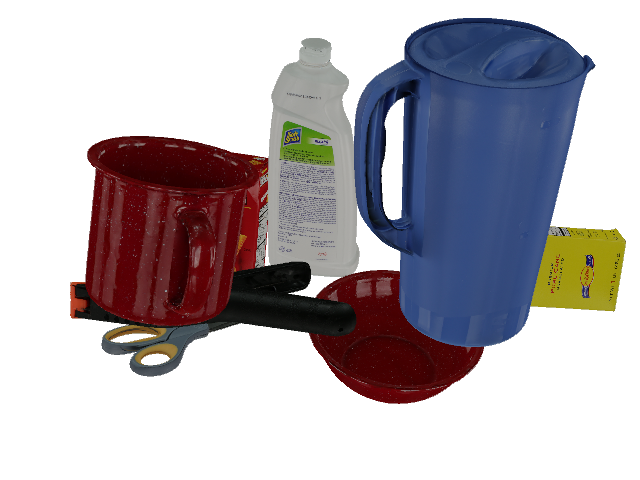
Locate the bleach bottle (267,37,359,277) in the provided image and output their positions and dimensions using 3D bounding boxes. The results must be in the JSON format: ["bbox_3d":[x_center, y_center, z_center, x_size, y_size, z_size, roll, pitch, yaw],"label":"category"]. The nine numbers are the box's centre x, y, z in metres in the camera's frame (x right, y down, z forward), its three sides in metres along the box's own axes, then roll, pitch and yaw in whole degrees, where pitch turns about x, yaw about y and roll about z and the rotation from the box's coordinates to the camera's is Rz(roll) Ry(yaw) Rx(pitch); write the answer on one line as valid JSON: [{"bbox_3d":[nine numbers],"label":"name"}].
[{"bbox_3d":[-0.003,-0.085,1.104,0.102,0.251,0.068,6,31,3],"label":"bleach bottle"}]

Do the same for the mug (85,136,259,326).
[{"bbox_3d":[-0.080,-0.001,0.578,0.093,0.081,0.117,0,22,-27],"label":"mug"}]

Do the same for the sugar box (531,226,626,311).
[{"bbox_3d":[0.262,0.031,1.257,0.176,0.093,0.048,2,20,-2],"label":"sugar box"}]

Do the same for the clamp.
[{"bbox_3d":[-0.082,0.046,0.813,0.209,0.036,0.165,-2,10,-20],"label":"clamp"}]

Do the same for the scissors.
[{"bbox_3d":[-0.132,0.107,1.149,0.201,0.016,0.096,-5,29,-23],"label":"scissors"}]

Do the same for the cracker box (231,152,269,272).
[{"bbox_3d":[-0.163,-0.023,1.572,0.164,0.214,0.072,9,21,10],"label":"cracker box"}]

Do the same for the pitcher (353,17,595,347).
[{"bbox_3d":[0.113,-0.039,0.827,0.149,0.243,0.144,14,34,17],"label":"pitcher"}]

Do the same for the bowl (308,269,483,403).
[{"bbox_3d":[0.066,0.097,0.979,0.162,0.055,0.162,4,38,-3],"label":"bowl"}]
